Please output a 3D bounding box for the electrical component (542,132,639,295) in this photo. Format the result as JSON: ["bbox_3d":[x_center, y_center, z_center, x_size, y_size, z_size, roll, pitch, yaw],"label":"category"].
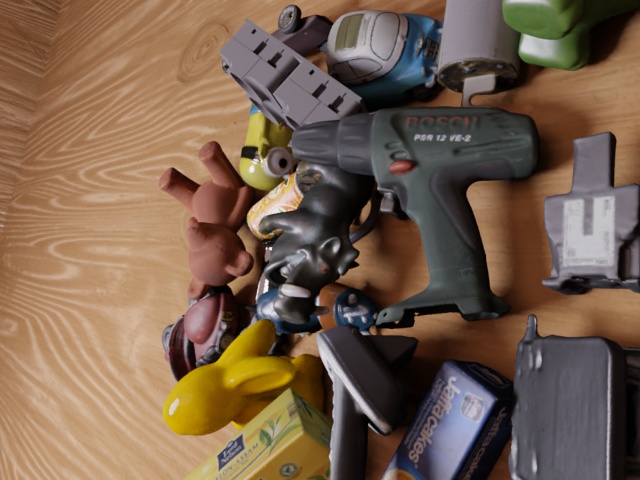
[{"bbox_3d":[0.215,-0.018,0.415,0.075,0.047,0.119,-10,70,46],"label":"electrical component"}]

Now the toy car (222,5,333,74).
[{"bbox_3d":[-0.059,-0.279,0.778,0.202,0.089,0.053,-16,69,46],"label":"toy car"}]

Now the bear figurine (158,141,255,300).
[{"bbox_3d":[-0.159,-0.025,0.755,0.120,0.131,0.196,-27,35,21],"label":"bear figurine"}]

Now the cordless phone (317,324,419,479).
[{"bbox_3d":[0.031,0.176,0.478,0.146,0.089,0.184,88,-171,-70],"label":"cordless phone"}]

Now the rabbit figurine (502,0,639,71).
[{"bbox_3d":[0.252,-0.209,0.415,0.170,0.121,0.159,17,83,32],"label":"rabbit figurine"}]

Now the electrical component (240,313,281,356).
[{"bbox_3d":[-0.081,0.141,0.693,0.063,0.021,0.094,47,132,25],"label":"electrical component"}]

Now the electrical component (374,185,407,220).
[{"bbox_3d":[0.094,-0.073,0.577,0.078,0.045,0.102,2,81,20],"label":"electrical component"}]

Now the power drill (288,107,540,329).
[{"bbox_3d":[0.082,-0.024,0.491,0.232,0.086,0.207,-6,69,15],"label":"power drill"}]

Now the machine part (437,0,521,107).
[{"bbox_3d":[0.162,-0.235,0.525,0.079,0.079,0.243,0,79,48],"label":"machine part"}]

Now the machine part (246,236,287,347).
[{"bbox_3d":[-0.063,0.063,0.705,0.084,0.039,0.138,9,93,54],"label":"machine part"}]

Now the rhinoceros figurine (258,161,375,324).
[{"bbox_3d":[-0.001,-0.002,0.575,0.112,0.073,0.190,15,67,28],"label":"rhinoceros figurine"}]

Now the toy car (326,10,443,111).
[{"bbox_3d":[0.061,-0.210,0.613,0.162,0.103,0.109,11,87,51],"label":"toy car"}]

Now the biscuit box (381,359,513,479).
[{"bbox_3d":[0.099,0.201,0.461,0.059,0.062,0.202,34,104,47],"label":"biscuit box"}]

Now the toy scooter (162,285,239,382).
[{"bbox_3d":[-0.171,0.155,0.772,0.184,0.075,0.135,-44,48,34],"label":"toy scooter"}]

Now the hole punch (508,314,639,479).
[{"bbox_3d":[0.197,0.125,0.374,0.116,0.092,0.142,148,127,-74],"label":"hole punch"}]

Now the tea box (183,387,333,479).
[{"bbox_3d":[-0.055,0.243,0.539,0.169,0.098,0.068,-43,28,7],"label":"tea box"}]

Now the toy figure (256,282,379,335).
[{"bbox_3d":[0.000,0.077,0.608,0.155,0.064,0.058,-5,54,30],"label":"toy figure"}]

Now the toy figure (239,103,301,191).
[{"bbox_3d":[-0.064,-0.158,0.753,0.089,0.082,0.180,-10,74,58],"label":"toy figure"}]

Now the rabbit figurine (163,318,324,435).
[{"bbox_3d":[-0.079,0.175,0.587,0.162,0.173,0.122,-59,39,23],"label":"rabbit figurine"}]
